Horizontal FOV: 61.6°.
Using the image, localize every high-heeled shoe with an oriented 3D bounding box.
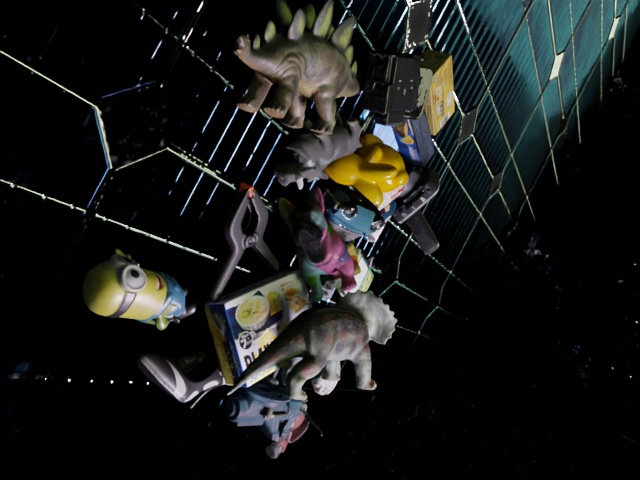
[{"bbox_3d":[-0.220,0.211,0.951,0.145,0.086,0.248,-53,152,-22],"label":"high-heeled shoe"}]

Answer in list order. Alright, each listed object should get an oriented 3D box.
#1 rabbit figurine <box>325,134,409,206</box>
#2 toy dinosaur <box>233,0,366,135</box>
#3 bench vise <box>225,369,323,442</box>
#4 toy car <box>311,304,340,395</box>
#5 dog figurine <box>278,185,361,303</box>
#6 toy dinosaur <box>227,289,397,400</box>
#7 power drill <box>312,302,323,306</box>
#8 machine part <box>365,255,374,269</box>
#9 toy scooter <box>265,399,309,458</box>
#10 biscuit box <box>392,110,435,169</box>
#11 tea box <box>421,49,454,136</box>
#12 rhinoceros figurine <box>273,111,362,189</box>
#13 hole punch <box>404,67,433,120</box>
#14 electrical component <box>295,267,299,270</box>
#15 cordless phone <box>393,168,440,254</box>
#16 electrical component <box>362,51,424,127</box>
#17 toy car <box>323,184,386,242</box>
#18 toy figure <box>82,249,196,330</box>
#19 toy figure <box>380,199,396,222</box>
[{"bbox_3d":[0.086,-0.136,1.095,0.173,0.163,0.121,3,124,-38],"label":"rabbit figurine"},{"bbox_3d":[-0.005,-0.276,0.875,0.471,0.105,0.198,-8,116,-66],"label":"toy dinosaur"},{"bbox_3d":[-0.087,0.314,1.160,0.223,0.129,0.240,19,93,-34],"label":"bench vise"},{"bbox_3d":[0.023,0.240,1.187,0.073,0.056,0.202,51,45,-51],"label":"toy car"},{"bbox_3d":[-0.002,-0.003,1.056,0.191,0.109,0.219,-70,142,-66],"label":"dog figurine"},{"bbox_3d":[0.009,0.184,1.004,0.404,0.131,0.192,8,86,-50],"label":"toy dinosaur"},{"bbox_3d":[-0.005,0.251,1.310,0.207,0.086,0.231,-4,114,-47],"label":"power drill"},{"bbox_3d":[0.091,0.079,1.351,0.139,0.039,0.084,-8,125,-56],"label":"machine part"},{"bbox_3d":[-0.071,0.456,1.362,0.135,0.075,0.183,-20,132,-48],"label":"toy scooter"},{"bbox_3d":[0.217,-0.250,1.265,0.063,0.059,0.202,-56,148,-14],"label":"biscuit box"},{"bbox_3d":[0.258,-0.340,1.247,0.098,0.068,0.169,-50,146,-22],"label":"tea box"},{"bbox_3d":[-0.005,-0.164,0.985,0.190,0.073,0.111,-34,139,-30],"label":"rhinoceros figurine"},{"bbox_3d":[0.155,-0.315,1.113,0.116,0.092,0.142,-2,120,-33],"label":"hole punch"},{"bbox_3d":[-0.019,0.044,1.175,0.094,0.021,0.063,-54,147,-14],"label":"electrical component"},{"bbox_3d":[0.255,-0.069,1.313,0.088,0.184,0.146,-6,152,-47],"label":"cordless phone"},{"bbox_3d":[0.136,-0.283,1.009,0.115,0.058,0.134,-20,123,-44],"label":"electrical component"},{"bbox_3d":[0.057,-0.047,1.146,0.161,0.109,0.103,12,121,-48],"label":"toy car"},{"bbox_3d":[-0.261,0.083,0.788,0.089,0.082,0.180,-60,151,-8],"label":"toy figure"},{"bbox_3d":[0.124,-0.054,1.273,0.154,0.058,0.064,-40,159,-36],"label":"toy figure"}]
